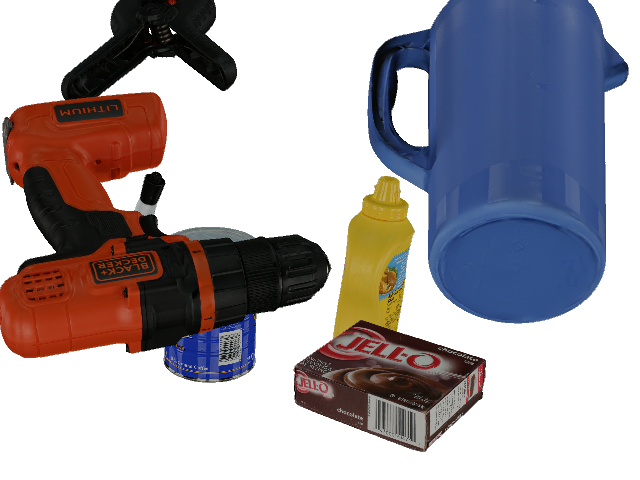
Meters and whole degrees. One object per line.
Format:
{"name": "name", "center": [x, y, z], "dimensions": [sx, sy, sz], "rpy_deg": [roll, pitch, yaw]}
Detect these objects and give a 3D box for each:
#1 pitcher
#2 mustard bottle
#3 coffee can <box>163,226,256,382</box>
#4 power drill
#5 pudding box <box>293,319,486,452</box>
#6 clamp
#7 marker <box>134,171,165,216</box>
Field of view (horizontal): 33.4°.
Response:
{"name": "pitcher", "center": [0.122, -0.066, 0.732], "dimensions": [0.149, 0.242, 0.145], "rpy_deg": [-29, -57, 33]}
{"name": "mustard bottle", "center": [0.049, 0.035, 0.972], "dimensions": [0.058, 0.192, 0.096], "rpy_deg": [15, 21, 20]}
{"name": "coffee can", "center": [-0.119, 0.068, 1.159], "dimensions": [0.103, 0.140, 0.103], "rpy_deg": [3, 22, -1]}
{"name": "power drill", "center": [-0.106, -0.016, 0.633], "dimensions": [0.184, 0.057, 0.188], "rpy_deg": [-8, 41, -20]}
{"name": "pudding box", "center": [0.051, 0.103, 0.779], "dimensions": [0.114, 0.039, 0.089], "rpy_deg": [18, 30, 31]}
{"name": "clamp", "center": [-0.108, -0.150, 0.774], "dimensions": [0.120, 0.039, 0.171], "rpy_deg": [4, 42, 8]}
{"name": "marker", "center": [-0.163, -0.010, 0.958], "dimensions": [0.020, 0.121, 0.020], "rpy_deg": [18, 31, -11]}
